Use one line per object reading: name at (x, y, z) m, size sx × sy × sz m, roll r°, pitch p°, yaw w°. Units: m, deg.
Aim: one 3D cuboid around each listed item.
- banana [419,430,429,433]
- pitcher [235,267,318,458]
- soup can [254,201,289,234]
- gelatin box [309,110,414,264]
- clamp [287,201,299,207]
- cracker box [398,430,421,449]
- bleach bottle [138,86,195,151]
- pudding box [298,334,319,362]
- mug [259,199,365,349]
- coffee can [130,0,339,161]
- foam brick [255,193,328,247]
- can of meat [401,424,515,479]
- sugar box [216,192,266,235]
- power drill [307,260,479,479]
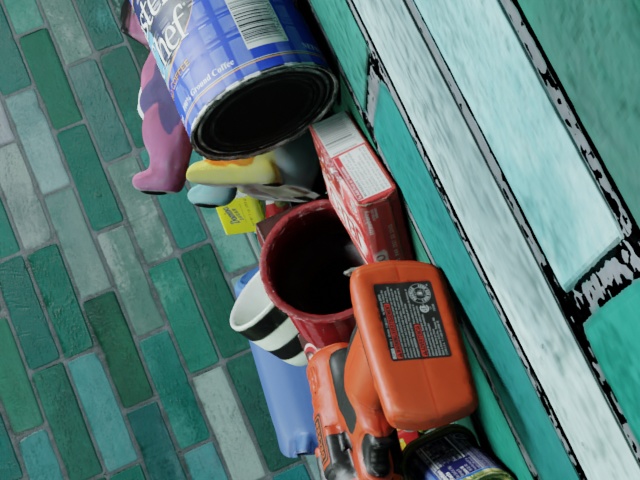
banana at (0.045, 0.075, 0.901) m, size 0.198 × 0.037 × 0.070 m, roll 64°, pitch 155°, yaw 16°
pitcher at (-0.021, 0.146, 1.390) m, size 0.149 × 0.144 × 0.243 m, roll 18°, pitch 129°, yaw 66°
soup can at (-0.056, -0.061, 1.126) m, size 0.102 × 0.068 × 0.068 m, roll 74°, pitch 171°, yaw -48°
gelatin box at (0.026, -0.027, 0.681) m, size 0.073 × 0.030 × 0.089 m, roll 73°, pitch 172°, yaw -46°
clamp at (-0.007, -0.006, 1.030) m, size 0.165 × 0.036 × 0.210 m, roll -116°, pitch 10°, yaw -46°
cracker box at (0.088, 0.272, 1.077) m, size 0.214 × 0.072 × 0.164 m, roll 97°, pitch 150°, yaw -81°
bleach bottle at (-0.130, -0.142, 1.099) m, size 0.102 × 0.068 × 0.250 m, roll 67°, pitch -166°, yaw 0°
pudding box at (0.027, 0.102, 0.862) m, size 0.090 × 0.039 × 0.114 m, roll 67°, pitch 155°, yaw 10°
mug at (0.013, 0.019, 0.761) m, size 0.081 × 0.093 × 0.117 m, roll 67°, pitch -151°, yaw -62°
coffee can at (-0.062, -0.138, 0.700) m, size 0.103 × 0.102 × 0.140 m, roll 82°, pitch 164°, yaw -69°
foam brick at (-0.006, 0.001, 0.851) m, size 0.051 × 0.078 × 0.053 m, roll 94°, pitch 152°, yaw -74°
can of meat at (0.100, 0.181, 0.688) m, size 0.084 × 0.057 × 0.102 m, roll -146°, pitch 34°, yaw -76°
sugar box at (-0.079, -0.102, 1.019) m, size 0.093 × 0.048 × 0.176 m, roll 75°, pitch -172°, yaw -51°
power drill at (0.038, 0.115, 0.643) m, size 0.188 × 0.057 × 0.184 m, roll 108°, pitch 152°, yaw -53°
